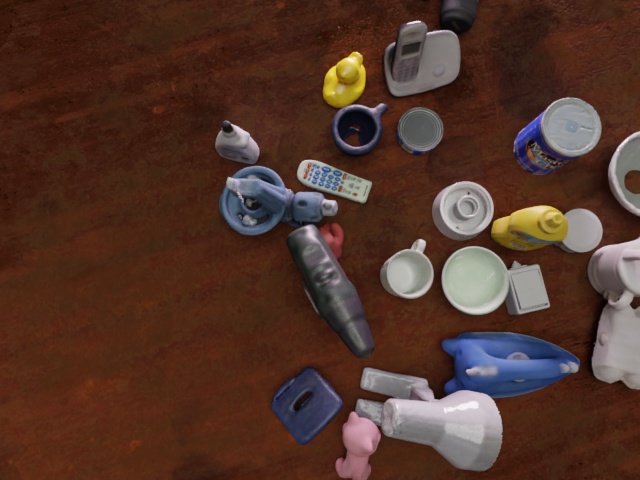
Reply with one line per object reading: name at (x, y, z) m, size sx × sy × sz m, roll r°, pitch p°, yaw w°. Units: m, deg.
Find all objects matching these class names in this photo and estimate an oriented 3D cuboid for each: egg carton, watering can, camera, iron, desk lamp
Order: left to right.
desk lamp at (0.168, 0.290, 0.938) m, size 0.203 × 0.213 × 0.118 m, roll 11°, pitch 83°, yaw 0°
camera at (0.255, -0.478, 1.089) m, size 0.143 × 0.101 × 0.137 m, roll 11°, pitch 83°, yaw 0°
iron at (0.348, 0.218, 0.988) m, size 0.258 × 0.141 × 0.119 m, roll -2°, pitch 83°, yaw -2°
egg carton at (0.550, 0.188, 1.033) m, size 0.107 × 0.069 × 0.150 m, roll 13°, pitch 83°, yaw 0°
watering can at (0.556, 0.041, 0.988) m, size 0.101 × 0.194 × 0.173 m, roll 10°, pitch 83°, yaw 0°

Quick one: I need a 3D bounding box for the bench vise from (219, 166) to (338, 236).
bench vise at (-0.078, -0.079, 0.973) m, size 0.207 × 0.219 × 0.121 m, roll -13°, pitch 83°, yaw -3°

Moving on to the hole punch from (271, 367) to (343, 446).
hole punch at (-0.026, 0.286, 0.995) m, size 0.109 × 0.091 × 0.101 m, roll -44°, pitch 86°, yaw -6°

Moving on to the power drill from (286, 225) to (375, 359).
power drill at (0.019, 0.088, 0.961) m, size 0.075 × 0.208 × 0.229 m, roll -29°, pitch 85°, yaw -4°

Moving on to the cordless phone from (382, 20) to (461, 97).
cordless phone at (0.190, -0.340, 1.029) m, size 0.147 × 0.185 × 0.094 m, roll -18°, pitch 84°, yaw -3°

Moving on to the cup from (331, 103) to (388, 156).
cup at (0.074, -0.200, 1.054) m, size 0.118 × 0.095 × 0.091 m, roll -42°, pitch 86°, yaw -6°

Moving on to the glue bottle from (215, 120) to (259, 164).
glue bottle at (-0.151, -0.177, 1.006) m, size 0.078 × 0.173 × 0.037 m, roll 15°, pitch 83°, yaw 1°

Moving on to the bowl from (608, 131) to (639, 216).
bowl at (0.608, -0.115, 1.068) m, size 0.167 × 0.074 × 0.167 m, roll 0°, pitch 83°, yaw -1°

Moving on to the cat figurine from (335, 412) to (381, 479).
cat figurine at (0.067, 0.357, 0.976) m, size 0.067 × 0.117 × 0.128 m, roll 7°, pitch 83°, yaw 0°

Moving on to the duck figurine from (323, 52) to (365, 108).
duck figurine at (0.047, -0.303, 1.070) m, size 0.077 × 0.086 × 0.104 m, roll 32°, pitch 83°, yaw 3°

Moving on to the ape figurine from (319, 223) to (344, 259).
ape figurine at (0.009, 0.004, 1.029) m, size 0.078 × 0.092 × 0.076 m, roll -15°, pitch 84°, yaw -3°
